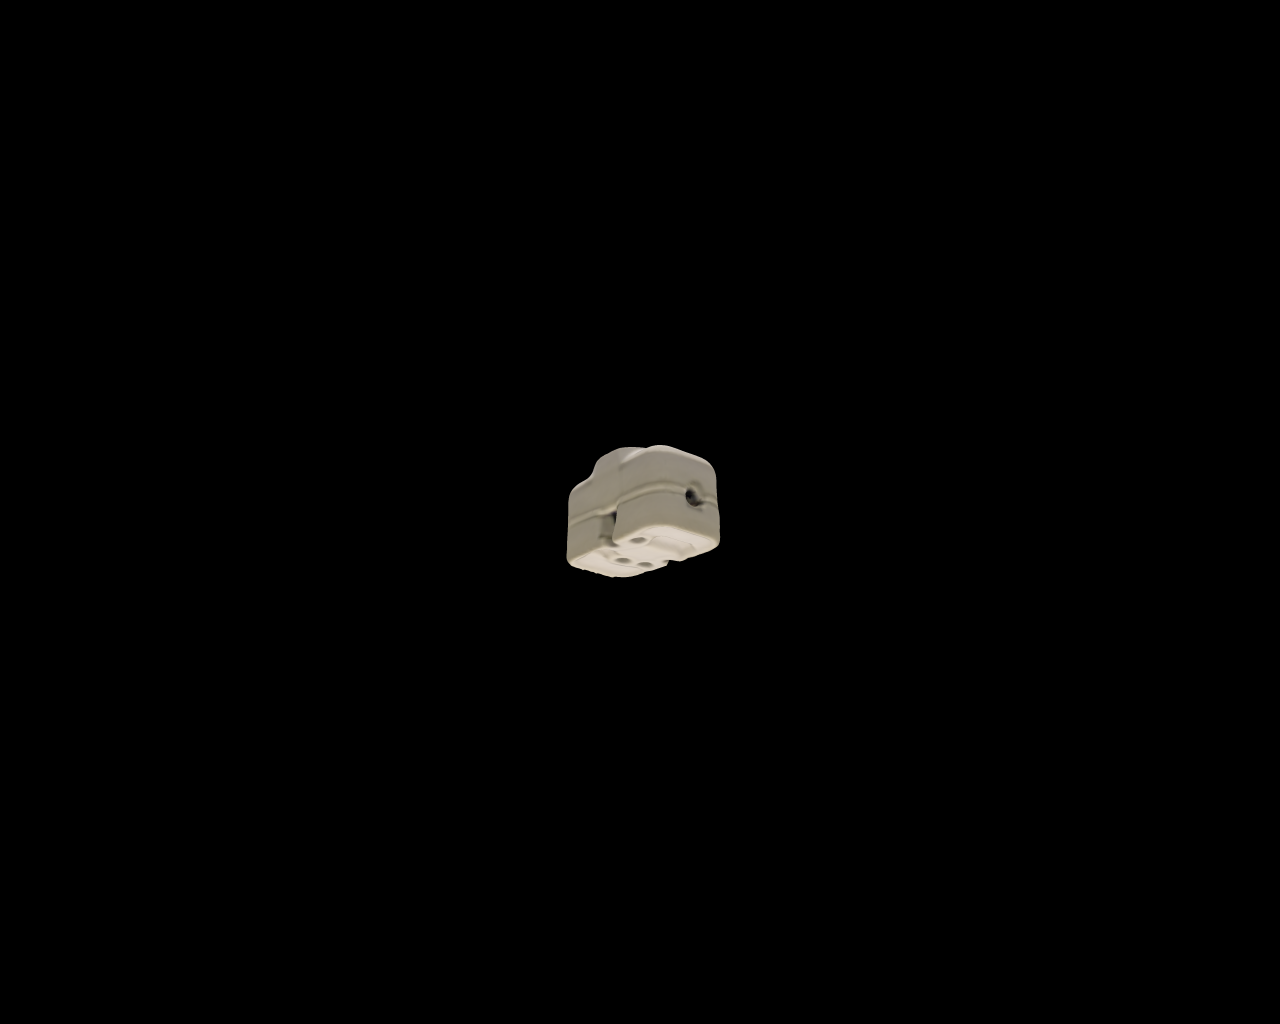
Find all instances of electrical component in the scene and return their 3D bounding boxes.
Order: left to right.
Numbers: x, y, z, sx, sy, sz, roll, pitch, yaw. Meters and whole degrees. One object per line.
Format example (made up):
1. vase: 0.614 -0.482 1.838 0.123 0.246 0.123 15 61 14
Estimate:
1. electrical component: 0.001 -0.003 0.650 0.054 0.059 0.095 17 -27 -37
